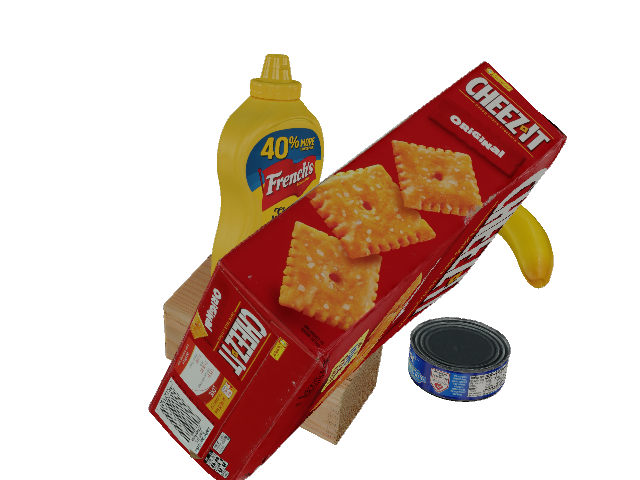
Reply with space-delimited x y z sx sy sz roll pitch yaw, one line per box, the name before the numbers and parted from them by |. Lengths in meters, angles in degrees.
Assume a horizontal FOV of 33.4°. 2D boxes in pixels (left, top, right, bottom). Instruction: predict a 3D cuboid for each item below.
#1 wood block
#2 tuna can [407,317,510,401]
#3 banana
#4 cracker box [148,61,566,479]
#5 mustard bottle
wood block | -0.049 0.109 1.092 0.206 0.090 0.090 25 48 18
tuna can | 0.118 0.102 0.917 0.086 0.034 0.086 3 26 -2
banana | 0.181 -0.013 1.074 0.069 0.037 0.198 -33 39 -14
cracker box | 0.020 0.020 0.571 0.213 0.072 0.164 -37 -13 -36
mustard bottle | -0.040 -0.054 0.865 0.096 0.192 0.058 -9 19 -40
